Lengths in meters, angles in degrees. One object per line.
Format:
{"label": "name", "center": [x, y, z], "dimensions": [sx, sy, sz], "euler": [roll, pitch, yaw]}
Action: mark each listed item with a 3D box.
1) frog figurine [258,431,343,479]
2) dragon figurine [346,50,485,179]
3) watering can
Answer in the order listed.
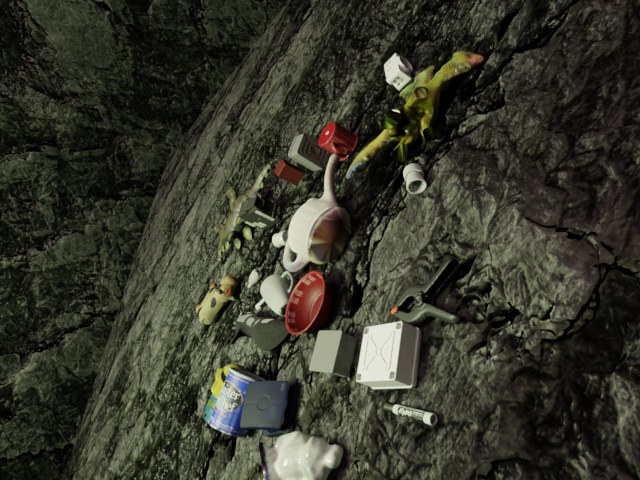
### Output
{"label": "frog figurine", "center": [-0.027, 0.434, 1.002], "dimensions": [0.159, 0.120, 0.140], "euler": [-20, 27, 2]}
{"label": "dragon figurine", "center": [0.219, -0.318, 1.258], "dimensions": [0.404, 0.121, 0.248], "euler": [-31, 24, 41]}
{"label": "watering can", "center": [0.004, -0.068, 1.353], "dimensions": [0.226, 0.103, 0.348], "euler": [23, 86, 61]}
